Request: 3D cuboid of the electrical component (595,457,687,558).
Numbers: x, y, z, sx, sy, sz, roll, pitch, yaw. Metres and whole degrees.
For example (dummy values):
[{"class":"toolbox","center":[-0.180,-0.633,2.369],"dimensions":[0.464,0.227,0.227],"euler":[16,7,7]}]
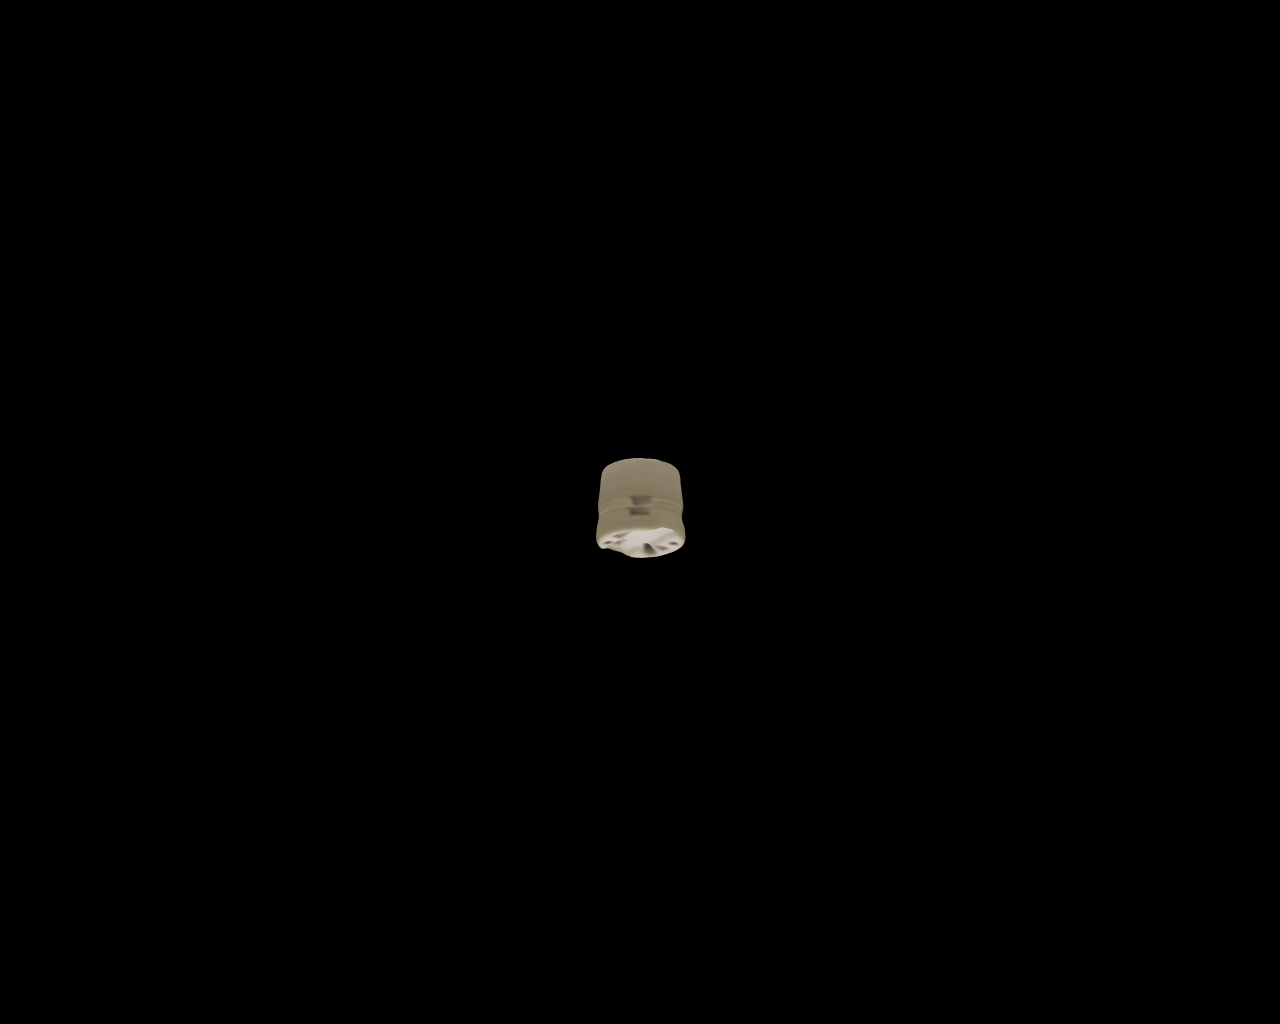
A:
[{"class":"electrical component","center":[0.001,-0.003,0.650],"dimensions":[0.055,0.047,0.055],"euler":[0,-20,0]}]
